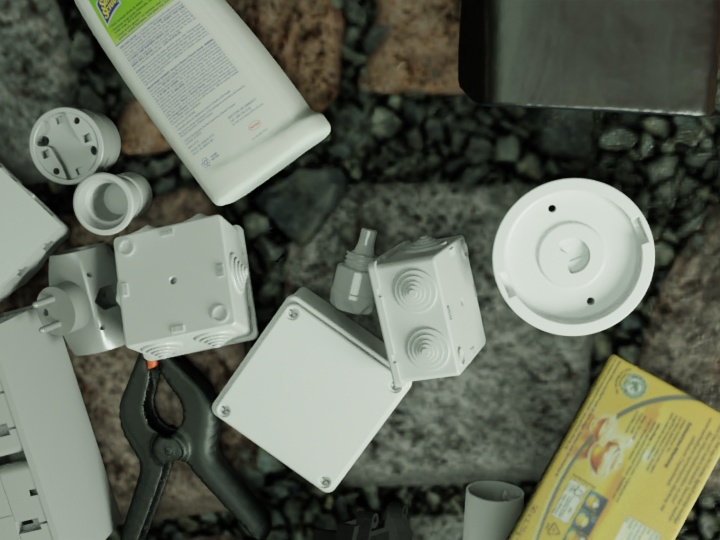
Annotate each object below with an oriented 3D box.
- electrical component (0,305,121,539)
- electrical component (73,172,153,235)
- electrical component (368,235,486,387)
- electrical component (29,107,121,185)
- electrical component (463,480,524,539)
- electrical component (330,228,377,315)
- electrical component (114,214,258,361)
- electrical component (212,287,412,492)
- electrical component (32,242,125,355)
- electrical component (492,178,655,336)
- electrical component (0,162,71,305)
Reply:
[{"bbox_3d":[-0.250,0.127,0.800,0.060,0.105,0.186,-14,98,9],"label":"electrical component"},{"bbox_3d":[-0.176,-0.051,0.782,0.044,0.065,0.044,1,100,6],"label":"electrical component"},{"bbox_3d":[0.050,0.026,0.754,0.048,0.100,0.099,-10,98,21],"label":"electrical component"},{"bbox_3d":[-0.207,-0.092,0.788,0.055,0.047,0.055,1,100,6],"label":"electrical component"},{"bbox_3d":[0.098,0.204,0.805,0.043,0.043,0.081,4,100,6],"label":"electrical component"},{"bbox_3d":[0.000,0.000,0.787,0.035,0.035,0.061,14,98,4],"label":"electrical component"},{"bbox_3d":[-0.128,0.012,0.781,0.100,0.048,0.099,-12,75,9],"label":"electrical component"},{"bbox_3d":[-0.033,0.087,0.794,0.109,0.056,0.108,35,102,0],"label":"electrical component"},{"bbox_3d":[-0.211,0.025,0.793,0.043,0.079,0.077,-7,99,29],"label":"electrical component"},{"bbox_3d":[0.147,-0.013,0.754,0.108,0.060,0.108,1,100,6],"label":"electrical component"},{"bbox_3d":[-0.300,-0.050,0.790,0.150,0.062,0.089,44,83,-2],"label":"electrical component"}]
